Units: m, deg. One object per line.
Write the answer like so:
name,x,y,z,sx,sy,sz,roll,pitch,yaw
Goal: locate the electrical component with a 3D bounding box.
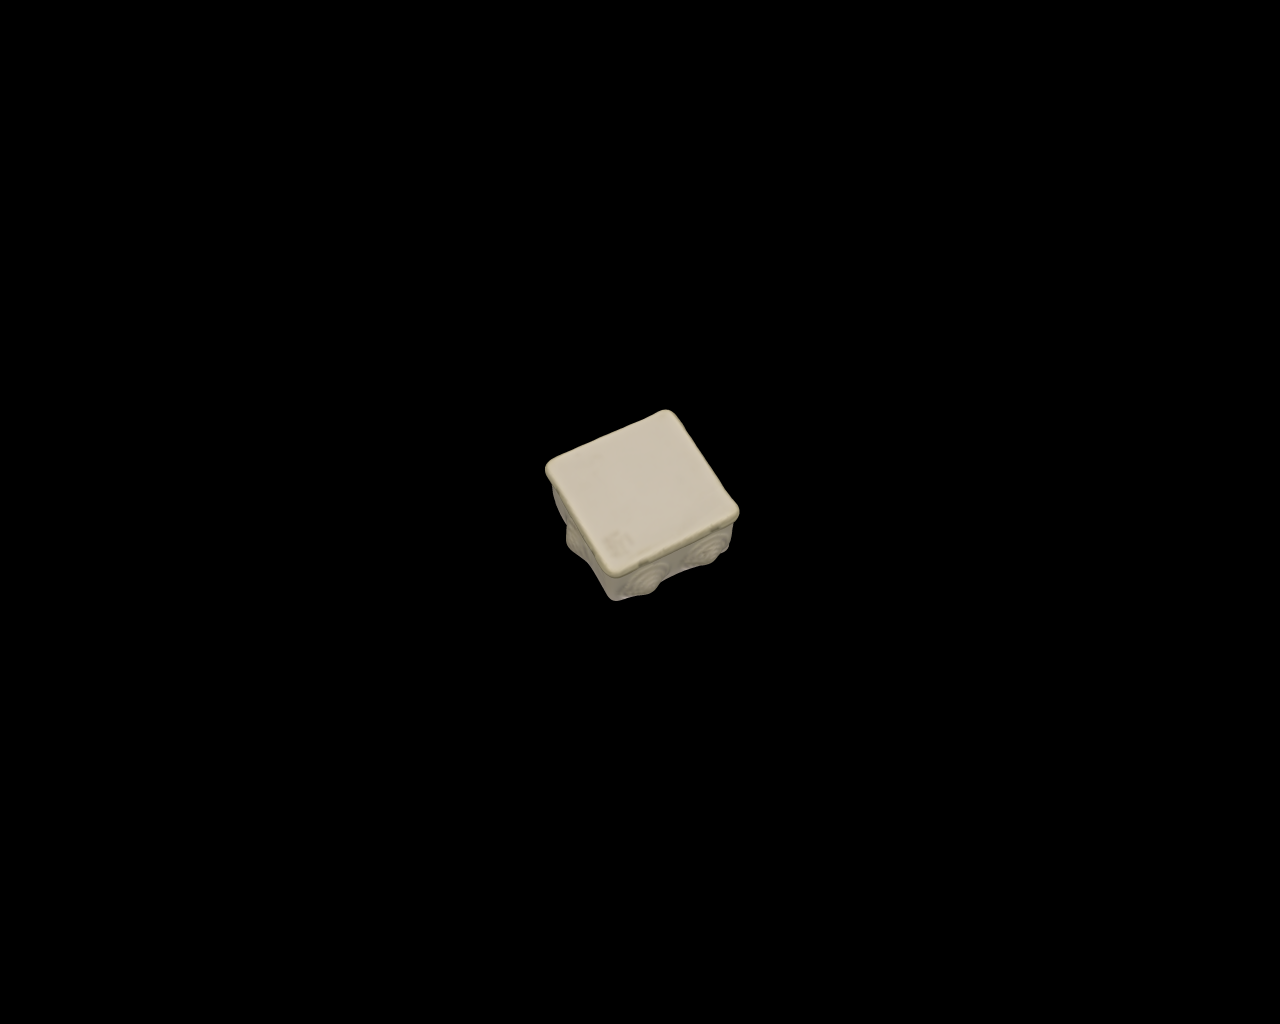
electrical component,0.001,-0.003,0.650,0.100,0.100,0.048,-25,-27,-14
